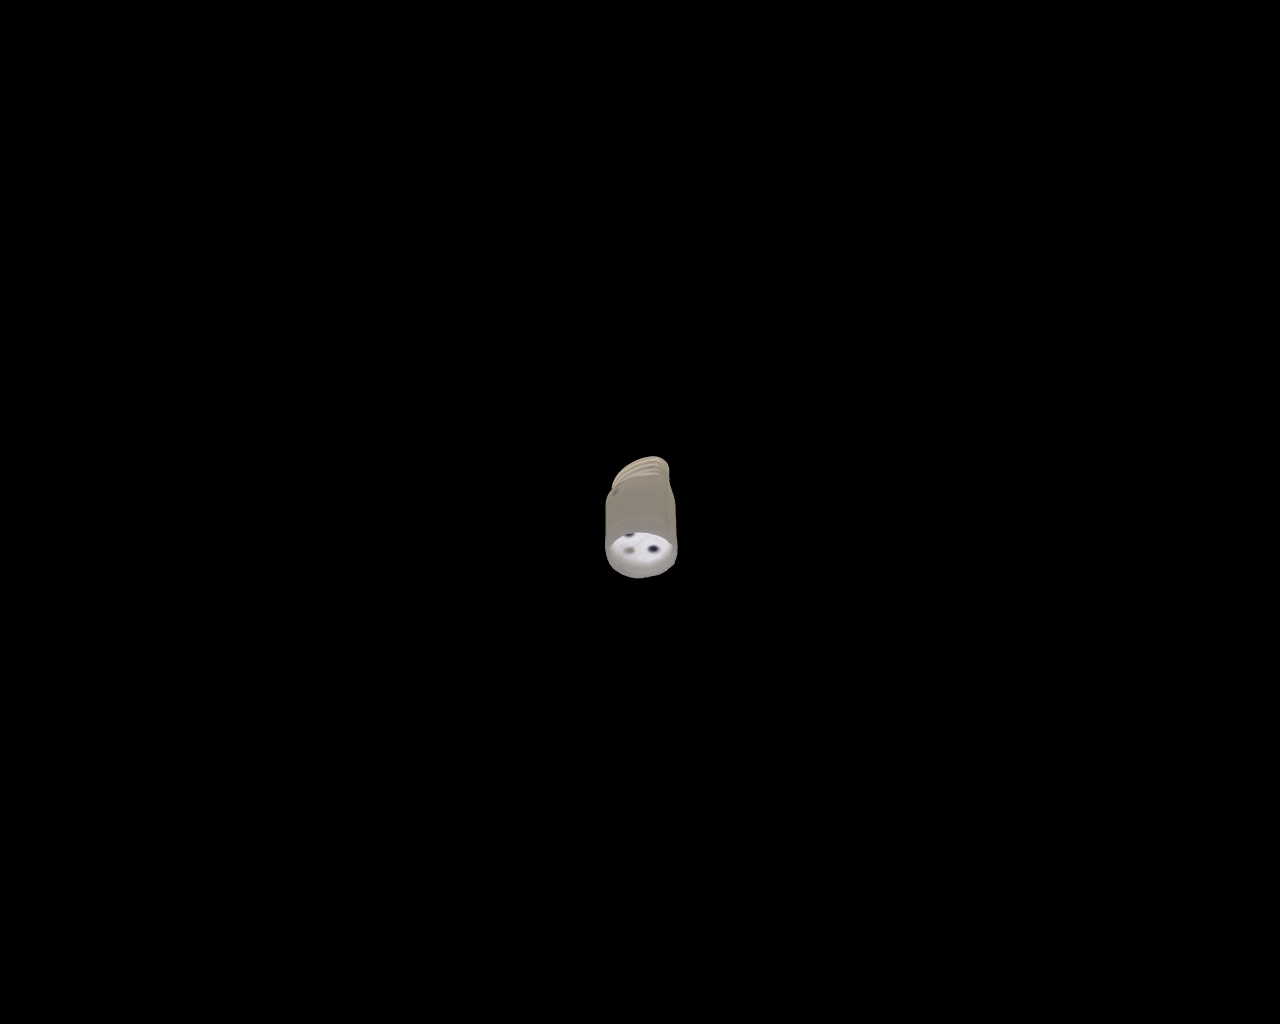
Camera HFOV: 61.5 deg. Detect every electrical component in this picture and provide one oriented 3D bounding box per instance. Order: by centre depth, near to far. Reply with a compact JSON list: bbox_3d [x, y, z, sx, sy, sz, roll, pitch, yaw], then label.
[{"bbox_3d":[0.001,-0.003,0.650,0.043,0.081,0.043,0,-45,0],"label":"electrical component"}]
